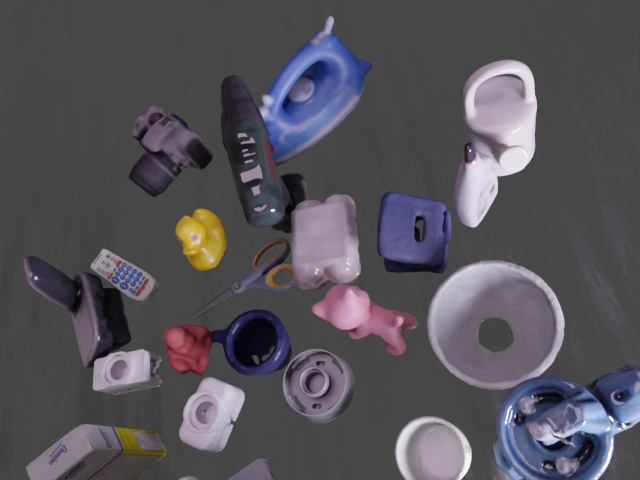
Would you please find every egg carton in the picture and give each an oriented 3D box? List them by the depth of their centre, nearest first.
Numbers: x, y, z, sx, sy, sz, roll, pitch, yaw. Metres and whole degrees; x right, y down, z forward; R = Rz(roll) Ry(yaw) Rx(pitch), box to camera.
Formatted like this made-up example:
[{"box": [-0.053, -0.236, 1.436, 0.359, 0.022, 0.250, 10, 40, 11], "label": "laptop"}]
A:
[{"box": [0.008, 0.003, 0.873, 0.107, 0.069, 0.150, -11, 64, 14], "label": "egg carton"}]

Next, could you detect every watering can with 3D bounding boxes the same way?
[{"box": [0.254, -0.173, 0.799, 0.101, 0.194, 0.172, -31, 61, 3], "label": "watering can"}]

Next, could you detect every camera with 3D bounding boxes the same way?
[{"box": [-0.291, -0.158, 1.026, 0.142, 0.101, 0.137, 34, 80, 28], "label": "camera"}]

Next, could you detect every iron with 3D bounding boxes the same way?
[{"box": [-0.036, -0.245, 0.958, 0.118, 0.142, 0.258, 37, 82, 28], "label": "iron"}]

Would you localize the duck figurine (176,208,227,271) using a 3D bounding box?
[{"box": [-0.203, -0.011, 0.940, 0.077, 0.086, 0.104, -9, 64, 15], "label": "duck figurine"}]

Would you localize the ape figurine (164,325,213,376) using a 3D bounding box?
[{"box": [-0.204, 0.157, 0.861, 0.078, 0.092, 0.076, -39, 61, -1], "label": "ape figurine"}]

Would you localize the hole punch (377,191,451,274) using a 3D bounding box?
[{"box": [0.137, -0.012, 0.825, 0.101, 0.091, 0.108, 0, 67, 18], "label": "hole punch"}]

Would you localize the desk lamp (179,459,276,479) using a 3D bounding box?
[{"box": [-0.167, 0.352, 0.692, 0.203, 0.214, 0.117, -37, 61, 0], "label": "desk lamp"}]

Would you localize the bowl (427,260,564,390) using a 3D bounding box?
[{"box": [0.227, 0.116, 0.747, 0.167, 0.075, 0.167, -7, 65, 15], "label": "bowl"}]

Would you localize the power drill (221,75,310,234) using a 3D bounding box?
[{"box": [-0.085, -0.108, 0.874, 0.075, 0.209, 0.229, -19, 62, 10], "label": "power drill"}]

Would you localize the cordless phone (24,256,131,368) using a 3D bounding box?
[{"box": [-0.390, 0.110, 0.891, 0.094, 0.185, 0.147, -32, 61, 3], "label": "cordless phone"}]

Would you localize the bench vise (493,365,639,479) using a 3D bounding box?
[{"box": [0.276, 0.179, 0.619, 0.207, 0.220, 0.121, -45, 61, -5], "label": "bench vise"}]

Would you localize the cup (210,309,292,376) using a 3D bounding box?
[{"box": [-0.091, 0.154, 0.824, 0.117, 0.095, 0.092, 3, 68, 20], "label": "cup"}]

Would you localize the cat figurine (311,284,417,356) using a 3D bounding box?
[{"box": [0.059, 0.100, 0.785, 0.127, 0.118, 0.067, 15, 72, 24], "label": "cat figurine"}]

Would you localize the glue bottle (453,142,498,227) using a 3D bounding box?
[{"box": [0.211, -0.085, 0.786, 0.037, 0.173, 0.078, 30, 79, 27], "label": "glue bottle"}]
